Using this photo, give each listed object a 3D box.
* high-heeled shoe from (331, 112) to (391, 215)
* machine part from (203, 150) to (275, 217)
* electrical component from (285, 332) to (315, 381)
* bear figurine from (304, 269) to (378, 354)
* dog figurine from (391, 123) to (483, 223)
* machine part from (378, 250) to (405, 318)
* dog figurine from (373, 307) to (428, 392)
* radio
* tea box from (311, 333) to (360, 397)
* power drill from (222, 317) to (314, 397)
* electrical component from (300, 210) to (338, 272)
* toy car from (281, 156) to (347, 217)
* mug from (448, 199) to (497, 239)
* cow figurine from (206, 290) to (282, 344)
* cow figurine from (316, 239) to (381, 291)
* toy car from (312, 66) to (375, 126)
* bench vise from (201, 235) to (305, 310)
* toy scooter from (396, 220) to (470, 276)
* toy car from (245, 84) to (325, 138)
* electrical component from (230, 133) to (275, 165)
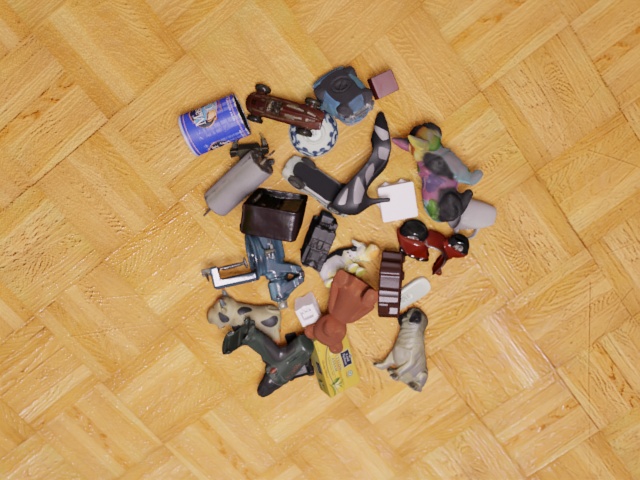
[{"bbox_3d":[0.095,-0.182,1.284,0.145,0.086,0.248,-1,83,-1],"label":"high-heeled shoe"},{"bbox_3d":[-0.195,-0.135,1.284,0.243,0.079,0.079,-39,103,22],"label":"machine part"},{"bbox_3d":[-0.063,0.310,1.441,0.075,0.048,0.119,-12,106,1],"label":"electrical component"},{"bbox_3d":[0.046,0.176,1.286,0.120,0.132,0.196,36,91,9],"label":"bear figurine"},{"bbox_3d":[0.258,-0.164,1.265,0.219,0.108,0.191,31,83,-21],"label":"dog figurine"},{"bbox_3d":[0.176,0.110,1.324,0.056,0.179,0.179,4,105,11],"label":"machine part"},{"bbox_3d":[0.256,0.289,1.426,0.172,0.121,0.190,36,83,-43],"label":"dog figurine"},{"bbox_3d":[-0.104,-0.063,1.250,0.131,0.230,0.073,10,104,1],"label":"radio"},{"bbox_3d":[0.032,0.313,1.417,0.098,0.068,0.169,-24,105,-22],"label":"tea box"},{"bbox_3d":[-0.145,0.297,1.353,0.207,0.086,0.232,40,115,-20],"label":"power drill"},{"bbox_3d":[-0.003,-0.004,1.325,0.058,0.115,0.134,19,103,-11],"label":"electrical component"},{"bbox_3d":[0.001,-0.131,1.315,0.201,0.056,0.073,33,74,-11],"label":"toy car"},{"bbox_3d":[0.382,-0.053,1.341,0.107,0.081,0.109,2,102,-12],"label":"mug"},{"bbox_3d":[-0.196,0.199,1.389,0.195,0.085,0.127,2,111,0],"label":"cow figurine"},{"bbox_3d":[0.069,0.051,1.362,0.167,0.098,0.068,-36,144,5],"label":"cow figurine"},{"bbox_3d":[0.064,-0.320,1.246,0.109,0.102,0.162,-37,58,-4],"label":"toy car"},{"bbox_3d":[-0.168,0.079,1.329,0.241,0.129,0.223,-12,98,-16],"label":"bench vise"},{"bbox_3d":[0.276,0.028,1.360,0.184,0.075,0.135,16,133,8],"label":"toy scooter"},{"bbox_3d":[-0.085,-0.299,1.242,0.202,0.053,0.089,21,95,22],"label":"toy car"},{"bbox_3d":[-0.167,-0.212,1.304,0.102,0.045,0.078,-10,133,4],"label":"electrical component"}]
